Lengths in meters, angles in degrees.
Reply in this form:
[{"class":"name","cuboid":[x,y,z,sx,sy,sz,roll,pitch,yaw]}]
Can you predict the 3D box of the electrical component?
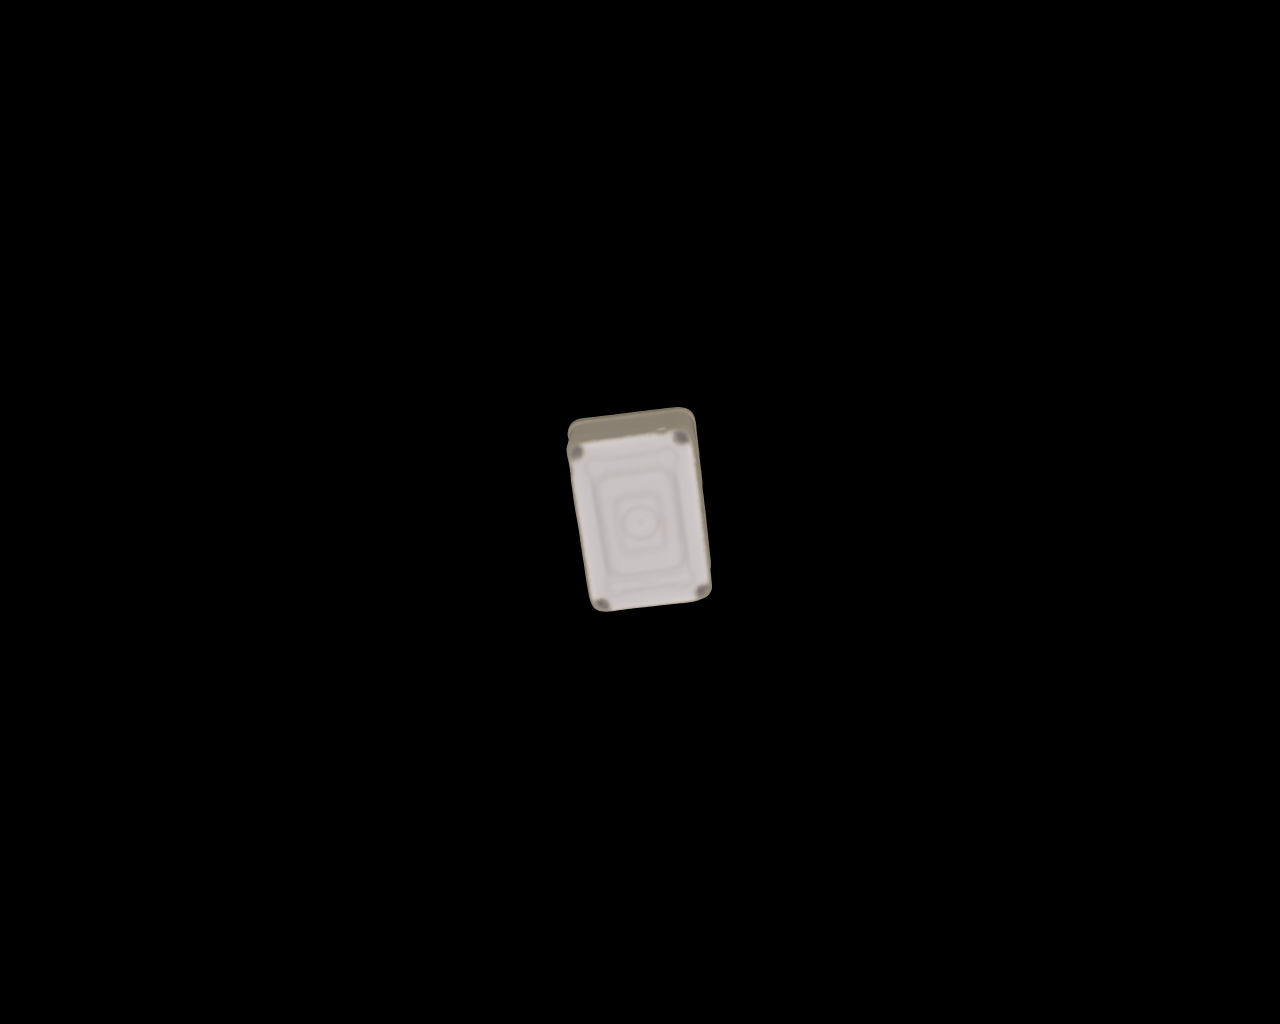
[{"class":"electrical component","cuboid":[0.001,-0.003,0.650,0.078,0.113,0.057,-7,20,2]}]
